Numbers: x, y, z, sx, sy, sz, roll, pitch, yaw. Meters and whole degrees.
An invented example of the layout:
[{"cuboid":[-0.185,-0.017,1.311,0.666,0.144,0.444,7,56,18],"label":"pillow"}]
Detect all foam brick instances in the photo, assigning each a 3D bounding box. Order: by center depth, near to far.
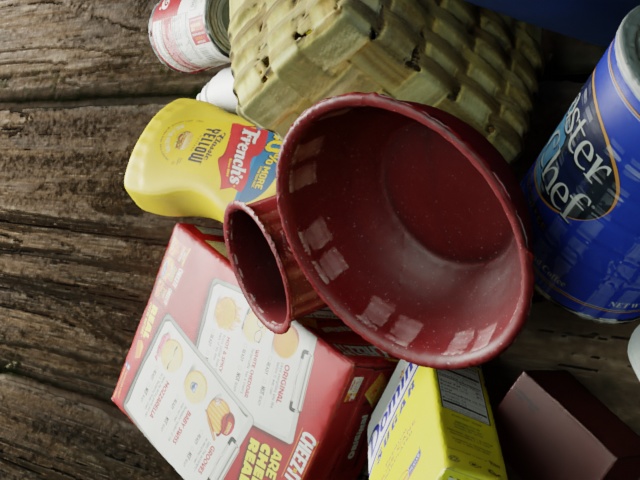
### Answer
[{"cuboid":[0.144,0.119,0.621,0.078,0.051,0.053,46,115,37],"label":"foam brick"}]

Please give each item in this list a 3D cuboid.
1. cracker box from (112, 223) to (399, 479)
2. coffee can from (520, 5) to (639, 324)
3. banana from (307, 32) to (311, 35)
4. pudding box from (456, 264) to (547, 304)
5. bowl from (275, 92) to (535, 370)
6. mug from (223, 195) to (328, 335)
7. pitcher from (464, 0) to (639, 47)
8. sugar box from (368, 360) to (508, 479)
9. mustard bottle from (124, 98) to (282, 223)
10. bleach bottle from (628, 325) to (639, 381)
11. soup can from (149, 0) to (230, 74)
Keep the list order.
[{"cuboid":[-0.053,0.107,0.796,0.214,0.071,0.164,35,110,39],"label":"cracker box"},{"cuboid":[0.168,-0.037,0.549,0.103,0.102,0.140,63,149,29],"label":"coffee can"},{"cuboid":[-0.029,-0.193,0.840,0.198,0.037,0.070,35,138,44],"label":"banana"},{"cuboid":[0.088,0.023,0.659,0.114,0.089,0.039,-18,72,41],"label":"pudding box"},{"cuboid":[0.054,-0.012,0.568,0.162,0.055,0.162,25,133,30],"label":"bowl"},{"cuboid":[-0.005,0.001,0.698,0.093,0.081,0.117,63,157,14],"label":"mug"},{"cuboid":[0.115,-0.173,0.553,0.145,0.242,0.149,-20,71,40],"label":"pitcher"},{"cuboid":[0.064,0.127,0.629,0.176,0.048,0.093,-93,27,-68],"label":"sugar box"},{"cuboid":[-0.051,-0.051,0.805,0.192,0.058,0.096,14,62,30],"label":"mustard bottle"},{"cuboid":[0.272,0.011,0.494,0.251,0.102,0.068,-34,79,28],"label":"bleach bottle"},{"cuboid":[-0.083,-0.168,0.836,0.102,0.068,0.068,5,88,57],"label":"soup can"}]
